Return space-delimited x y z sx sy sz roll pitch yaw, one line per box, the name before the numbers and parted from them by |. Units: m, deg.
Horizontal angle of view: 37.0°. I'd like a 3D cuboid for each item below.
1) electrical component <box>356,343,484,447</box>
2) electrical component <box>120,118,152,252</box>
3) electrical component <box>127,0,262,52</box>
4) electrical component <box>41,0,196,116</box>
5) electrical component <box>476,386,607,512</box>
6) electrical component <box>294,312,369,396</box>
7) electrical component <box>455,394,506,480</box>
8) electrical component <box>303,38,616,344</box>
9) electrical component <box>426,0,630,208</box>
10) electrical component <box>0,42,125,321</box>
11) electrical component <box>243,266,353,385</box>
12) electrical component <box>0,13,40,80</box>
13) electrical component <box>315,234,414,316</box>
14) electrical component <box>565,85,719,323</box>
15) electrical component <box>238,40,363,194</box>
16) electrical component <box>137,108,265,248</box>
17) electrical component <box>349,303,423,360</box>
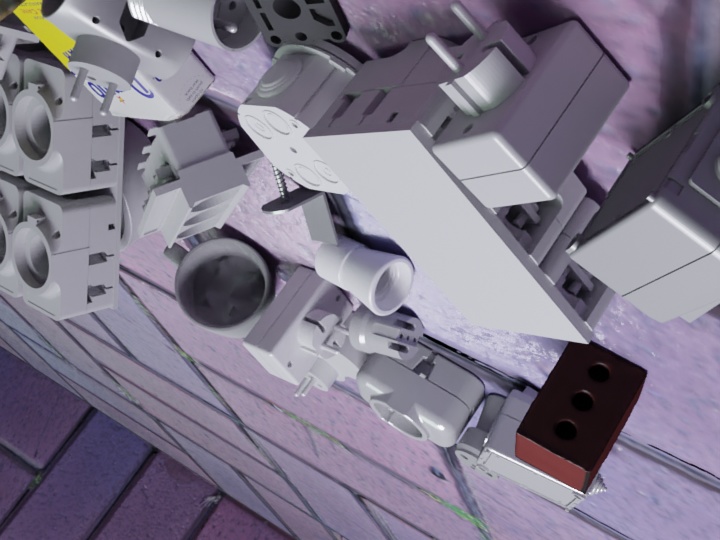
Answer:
electrical component | 0.047 0.101 0.887 0.095 0.059 0.053 29 160 18
electrical component | -0.200 -0.075 0.876 0.108 0.060 0.108 28 136 30
electrical component | -0.091 -0.146 0.566 0.081 0.043 0.043 25 158 32
electrical component | -0.141 -0.127 0.607 0.077 0.079 0.043 25 167 -37
electrical component | 0.144 0.136 0.810 0.096 0.061 0.061 25 160 8
electrical component | -0.034 0.083 0.961 0.052 0.073 0.138 40 161 -12
electrical component | 0.108 0.135 0.869 0.045 0.055 0.045 32 161 13
electrical component | 0.059 -0.038 0.535 0.150 0.061 0.089 46 159 -28
electrical component | 0.058 -0.076 0.440 0.077 0.065 0.047 43 160 -20
electrical component | -0.235 -0.067 0.805 0.105 0.060 0.186 22 114 36
electrical component | -0.037 0.049 0.873 0.076 0.083 0.047 17 154 43
electrical component | -0.262 -0.169 0.742 0.042 0.063 0.081 7 -152 -50
electrical component | 0.000 0.000 0.760 0.065 0.044 0.044 27 160 38
electrical component | 0.139 -0.023 0.432 0.061 0.061 0.096 37 161 -2
electrical component | -0.022 -0.083 0.583 0.080 0.051 0.080 32 161 13
electrical component | -0.122 -0.065 0.769 0.063 0.079 0.121 66 160 4
electrical component | 0.021 0.049 0.841 0.046 0.040 0.040 14 152 36
